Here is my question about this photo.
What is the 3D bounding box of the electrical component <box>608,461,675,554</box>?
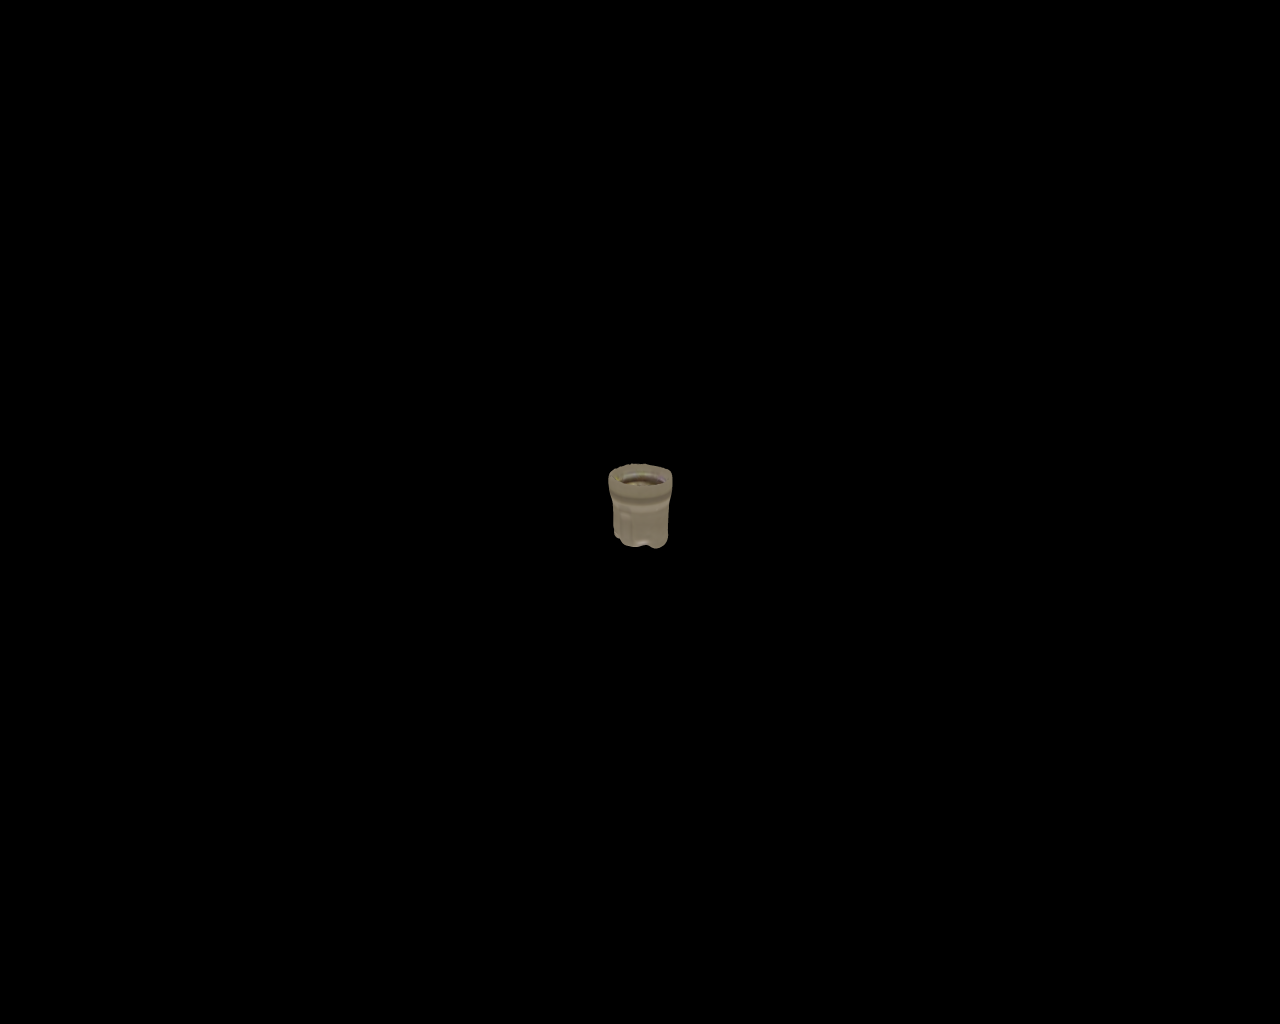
[{"bbox_3d":[0.001,-0.003,0.650,0.040,0.046,0.040,0,24,0],"label":"electrical component"}]
